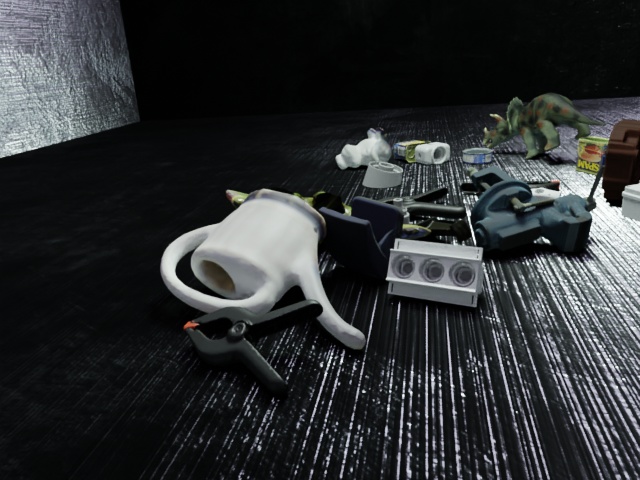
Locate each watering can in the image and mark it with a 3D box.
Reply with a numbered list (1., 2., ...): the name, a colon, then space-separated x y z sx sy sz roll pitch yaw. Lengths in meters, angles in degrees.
1. watering can: -0.061 0.033 0.733 0.349 0.101 0.229 14 45 25

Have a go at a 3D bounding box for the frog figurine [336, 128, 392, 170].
1. frog figurine: 0.135 -0.256 1.560 0.160 0.120 0.139 -44 37 -4

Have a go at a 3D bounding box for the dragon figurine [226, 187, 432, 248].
1. dragon figurine: 0.003 -0.050 0.996 0.410 0.121 0.245 8 13 9
